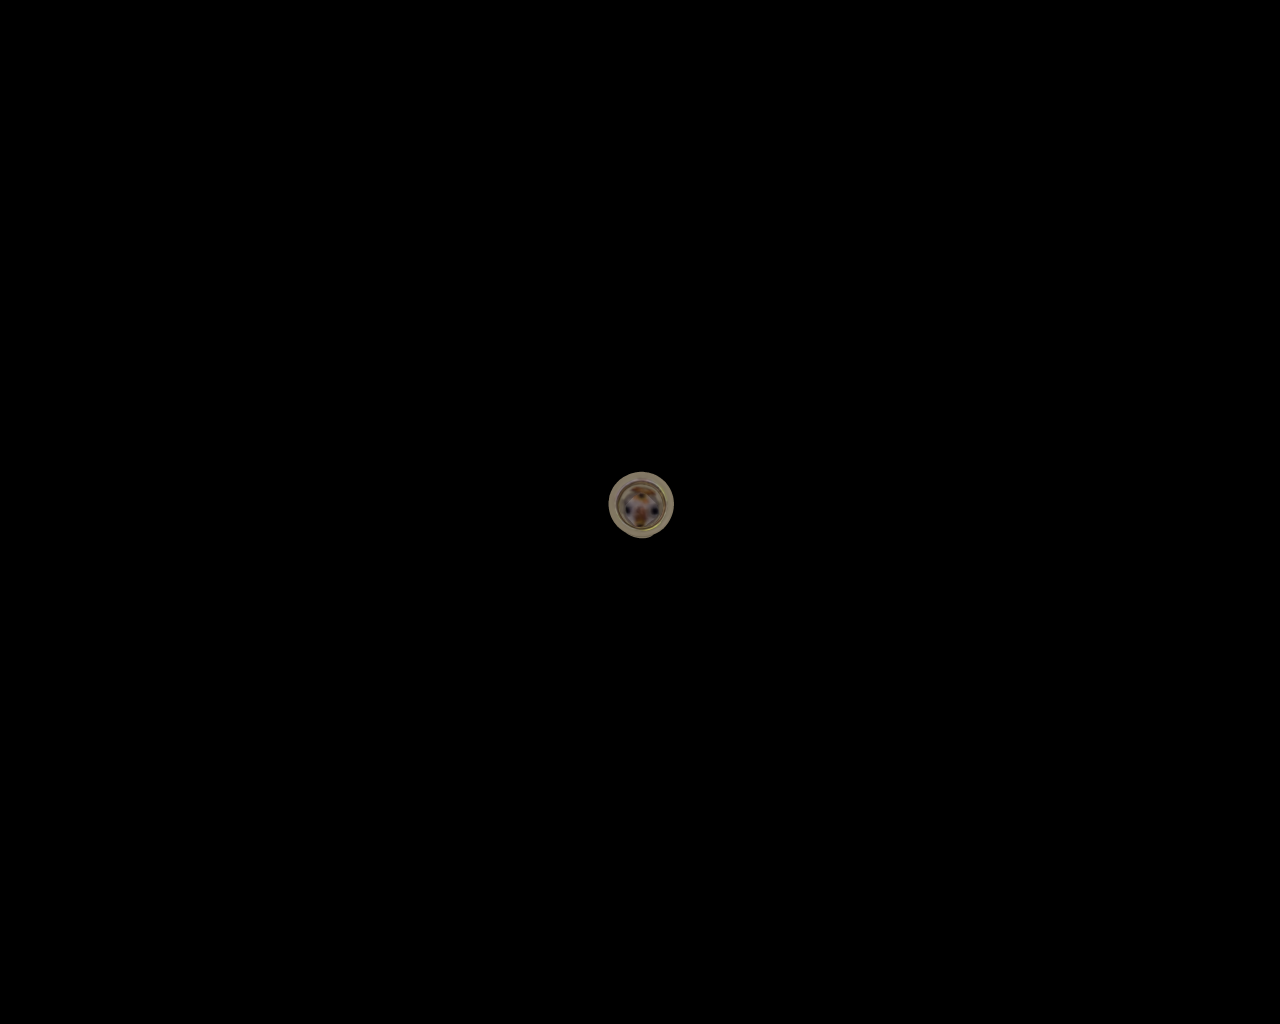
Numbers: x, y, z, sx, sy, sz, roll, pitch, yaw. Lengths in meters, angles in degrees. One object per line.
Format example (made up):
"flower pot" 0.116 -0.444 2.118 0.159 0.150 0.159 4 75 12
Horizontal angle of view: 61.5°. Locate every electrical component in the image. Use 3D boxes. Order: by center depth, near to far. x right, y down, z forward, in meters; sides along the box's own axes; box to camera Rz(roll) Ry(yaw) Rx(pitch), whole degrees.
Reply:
"electrical component" 0.001 -0.003 0.650 0.040 0.040 0.046 0 -7 0
